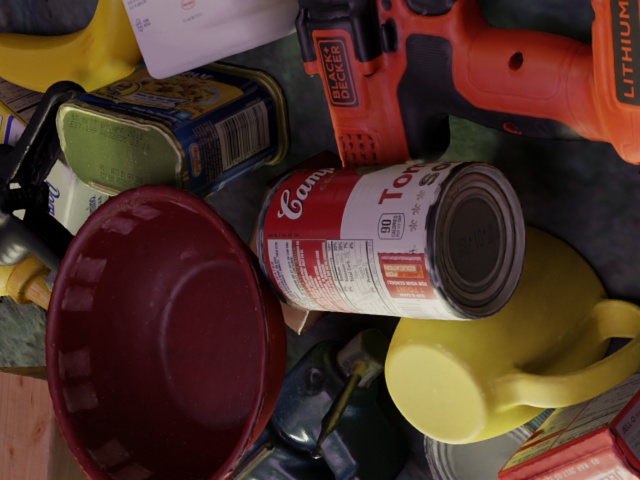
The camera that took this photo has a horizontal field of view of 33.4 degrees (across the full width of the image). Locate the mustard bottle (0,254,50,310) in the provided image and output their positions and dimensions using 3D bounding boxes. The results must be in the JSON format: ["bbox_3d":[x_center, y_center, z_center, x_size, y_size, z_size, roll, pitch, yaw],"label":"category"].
[{"bbox_3d":[-0.262,-0.013,0.807,0.192,0.058,0.096,40,137,18],"label":"mustard bottle"}]

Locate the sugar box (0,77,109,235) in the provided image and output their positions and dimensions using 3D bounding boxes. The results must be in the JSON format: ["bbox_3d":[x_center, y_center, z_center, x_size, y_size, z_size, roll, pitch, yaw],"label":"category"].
[{"bbox_3d":[-0.220,-0.073,0.743,0.176,0.048,0.093,38,135,14],"label":"sugar box"}]

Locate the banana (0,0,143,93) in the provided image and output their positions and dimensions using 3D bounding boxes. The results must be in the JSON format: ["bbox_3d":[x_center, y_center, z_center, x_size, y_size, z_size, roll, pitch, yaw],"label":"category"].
[{"bbox_3d":[-0.150,-0.122,0.651,0.198,0.037,0.069,-14,110,50],"label":"banana"}]

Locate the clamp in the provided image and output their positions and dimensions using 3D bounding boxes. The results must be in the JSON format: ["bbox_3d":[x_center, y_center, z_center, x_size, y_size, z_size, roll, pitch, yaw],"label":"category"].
[{"bbox_3d":[-0.187,-0.035,0.670,0.172,0.039,0.120,3,89,45],"label":"clamp"}]

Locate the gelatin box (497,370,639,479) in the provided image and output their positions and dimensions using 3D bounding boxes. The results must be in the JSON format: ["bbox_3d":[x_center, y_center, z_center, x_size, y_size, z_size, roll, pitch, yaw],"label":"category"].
[{"bbox_3d":[0.131,0.085,0.481,0.030,0.089,0.073,54,138,3],"label":"gelatin box"}]

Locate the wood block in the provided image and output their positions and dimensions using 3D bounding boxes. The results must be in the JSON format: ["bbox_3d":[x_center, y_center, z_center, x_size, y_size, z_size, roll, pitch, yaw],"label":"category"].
[{"bbox_3d":[-0.191,0.200,0.783,0.090,0.090,0.206,2,87,42],"label":"wood block"}]

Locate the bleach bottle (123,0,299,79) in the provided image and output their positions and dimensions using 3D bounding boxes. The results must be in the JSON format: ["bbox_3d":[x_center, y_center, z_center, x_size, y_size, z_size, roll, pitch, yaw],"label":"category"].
[{"bbox_3d":[-0.084,-0.211,0.521,0.103,0.067,0.251,-8,106,44],"label":"bleach bottle"}]

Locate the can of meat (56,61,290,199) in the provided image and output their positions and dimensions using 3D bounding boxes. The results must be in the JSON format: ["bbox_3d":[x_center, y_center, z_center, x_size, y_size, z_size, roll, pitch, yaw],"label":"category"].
[{"bbox_3d":[-0.083,-0.060,0.594,0.102,0.083,0.057,18,125,34],"label":"can of meat"}]

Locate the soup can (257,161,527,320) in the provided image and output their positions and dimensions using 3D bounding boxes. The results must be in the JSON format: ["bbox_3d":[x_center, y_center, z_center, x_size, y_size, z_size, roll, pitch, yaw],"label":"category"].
[{"bbox_3d":[0.030,0.000,0.473,0.102,0.068,0.068,0,115,45],"label":"soup can"}]

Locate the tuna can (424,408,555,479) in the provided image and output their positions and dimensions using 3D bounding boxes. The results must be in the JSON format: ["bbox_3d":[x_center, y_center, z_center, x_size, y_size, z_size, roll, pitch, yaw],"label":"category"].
[{"bbox_3d":[0.100,0.116,0.570,0.086,0.033,0.086,22,128,32],"label":"tuna can"}]

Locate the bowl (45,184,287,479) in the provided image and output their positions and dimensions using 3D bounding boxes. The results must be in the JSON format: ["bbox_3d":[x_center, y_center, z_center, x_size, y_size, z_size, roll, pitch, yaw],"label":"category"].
[{"bbox_3d":[-0.070,0.054,0.546,0.162,0.055,0.162,-3,85,39],"label":"bowl"}]

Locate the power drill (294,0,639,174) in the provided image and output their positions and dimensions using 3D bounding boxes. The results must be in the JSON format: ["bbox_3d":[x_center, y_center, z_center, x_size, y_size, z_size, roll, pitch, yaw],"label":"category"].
[{"bbox_3d":[0.067,-0.104,0.452,0.188,0.057,0.184,10,124,42],"label":"power drill"}]

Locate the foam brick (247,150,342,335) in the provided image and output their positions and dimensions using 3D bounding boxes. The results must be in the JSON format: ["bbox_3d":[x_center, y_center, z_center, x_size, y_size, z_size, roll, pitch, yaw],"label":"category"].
[{"bbox_3d":[-0.004,0.001,0.583,0.051,0.052,0.078,39,136,18],"label":"foam brick"}]
